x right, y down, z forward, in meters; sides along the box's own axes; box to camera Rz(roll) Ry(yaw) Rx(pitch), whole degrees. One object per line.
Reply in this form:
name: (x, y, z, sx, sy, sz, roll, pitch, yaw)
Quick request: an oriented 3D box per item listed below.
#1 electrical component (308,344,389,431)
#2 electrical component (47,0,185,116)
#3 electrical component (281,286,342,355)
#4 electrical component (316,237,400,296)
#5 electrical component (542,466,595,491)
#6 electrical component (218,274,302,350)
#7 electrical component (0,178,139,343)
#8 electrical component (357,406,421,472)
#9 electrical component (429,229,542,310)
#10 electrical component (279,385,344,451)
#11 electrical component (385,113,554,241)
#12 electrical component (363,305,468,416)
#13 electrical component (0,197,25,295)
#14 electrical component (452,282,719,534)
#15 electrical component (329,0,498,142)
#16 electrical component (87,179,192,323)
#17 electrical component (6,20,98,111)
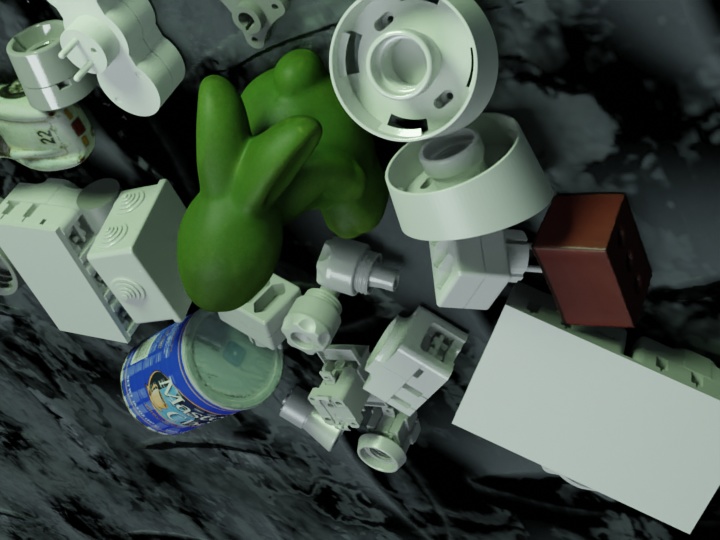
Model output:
electrical component: (-0.012, 0.105, 0.967, 0.042, 0.063, 0.081, 0, 136, 37)
electrical component: (-0.181, -0.161, 0.741, 0.052, 0.073, 0.138, 2, 137, 33)
electrical component: (-0.035, 0.036, 0.896, 0.043, 0.062, 0.043, 19, 144, 14)
electrical component: (0.000, 0.000, 0.843, 0.062, 0.043, 0.043, 17, 143, 15)
electrical component: (0.192, 0.142, 0.875, 0.089, 0.055, 0.050, 4, 138, 32)
electrical component: (-0.084, 0.041, 0.939, 0.066, 0.047, 0.076, 27, 149, 30)
electrical component: (-0.265, -0.009, 1.003, 0.089, 0.061, 0.150, 8, 140, 28)
electrical component: (0.027, 0.155, 1.008, 0.048, 0.055, 0.066, 12, 142, 23)
electrical component: (0.093, -0.011, 0.751, 0.077, 0.065, 0.047, 4, 149, -15)
electrical component: (-0.046, 0.143, 1.059, 0.065, 0.044, 0.044, 30, 146, 7)
electrical component: (0.068, -0.054, 0.683, 0.099, 0.099, 0.064, -1, 129, 36)
electrical component: (0.042, 0.075, 0.901, 0.056, 0.050, 0.089, 31, 145, -3)
electrical component: (-0.371, -0.021, 1.064, 0.108, 0.060, 0.108, 19, 144, 15)
electrical component: (0.177, 0.096, 0.785, 0.186, 0.060, 0.105, 24, 116, 8)
electrical component: (0.032, -0.124, 0.640, 0.099, 0.064, 0.099, 6, 108, 19)
electrical component: (-0.176, -0.014, 0.904, 0.048, 0.099, 0.099, -8, 132, 24)
electrical component: (-0.231, -0.154, 0.804, 0.055, 0.055, 0.047, 8, 136, 28)
